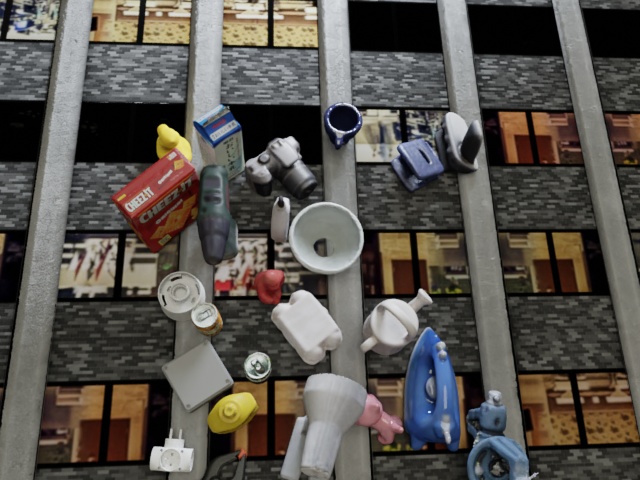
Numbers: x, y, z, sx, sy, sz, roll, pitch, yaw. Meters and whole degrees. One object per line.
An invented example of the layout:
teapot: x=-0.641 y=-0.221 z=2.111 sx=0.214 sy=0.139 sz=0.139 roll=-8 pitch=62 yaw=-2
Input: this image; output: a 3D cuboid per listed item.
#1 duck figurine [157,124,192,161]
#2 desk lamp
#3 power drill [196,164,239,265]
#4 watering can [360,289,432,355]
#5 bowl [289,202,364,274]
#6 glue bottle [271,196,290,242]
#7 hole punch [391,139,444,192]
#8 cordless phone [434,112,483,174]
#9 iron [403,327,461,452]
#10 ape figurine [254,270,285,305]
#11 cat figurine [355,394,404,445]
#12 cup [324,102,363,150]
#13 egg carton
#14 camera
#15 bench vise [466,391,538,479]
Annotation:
duck figurine: x=-0.343 y=-0.221 z=1.327 sx=0.077 sy=0.086 sz=0.104 roll=-32 pitch=76 yaw=-14
desk lamp: x=0.006 y=0.367 z=1.086 sx=0.118 sy=0.213 sz=0.203 roll=17 pitch=70 yaw=1
power drill: x=-0.216 y=-0.031 z=1.207 sx=0.075 sy=0.208 sz=0.229 roll=-4 pitch=71 yaw=-6
watering can: x=0.154 y=0.167 z=1.179 sx=0.101 sy=0.194 sz=0.173 roll=28 pitch=71 yaw=5
bowl: x=0.012 y=0.005 z=1.286 sx=0.167 sy=0.075 sz=0.167 roll=2 pitch=71 yaw=-4
glue bottle: x=-0.085 y=-0.058 z=1.247 sx=0.037 sy=0.173 sz=0.078 roll=8 pitch=70 yaw=-2
hole punch: x=0.235 y=-0.188 z=1.364 sx=0.101 sy=0.091 sz=0.108 roll=-29 pitch=76 yaw=-14
cordless phone: x=0.341 y=-0.250 z=1.344 sx=0.094 sy=0.185 sz=0.147 roll=-10 pitch=72 yaw=-8
iron: x=0.239 y=0.295 z=1.170 sx=0.118 sy=0.141 sz=0.258 roll=3 pitch=71 yaw=-4
ape figurine: x=-0.107 y=0.093 z=1.235 sx=0.076 sy=0.092 sz=0.078 roll=44 pitch=73 yaw=10
cat figurine: x=0.111 y=0.354 z=1.150 sx=0.127 sy=0.118 sz=0.067 roll=31 pitch=71 yaw=6
cup: x=0.049 y=-0.255 z=1.369 sx=0.091 sy=0.095 sz=0.118 roll=10 pitch=70 yaw=-1
egg carton: x=-0.027 y=0.184 z=1.223 sx=0.107 sy=0.069 sz=0.150 roll=-38 pitch=78 yaw=-16
camera: x=-0.082 y=-0.155 z=1.319 sx=0.143 sy=0.101 sz=0.136 roll=-38 pitch=78 yaw=-16
bench vise: x=0.336 y=0.401 z=1.100 sx=0.121 sy=0.220 sz=0.207 roll=-12 pitch=72 yaw=-8
